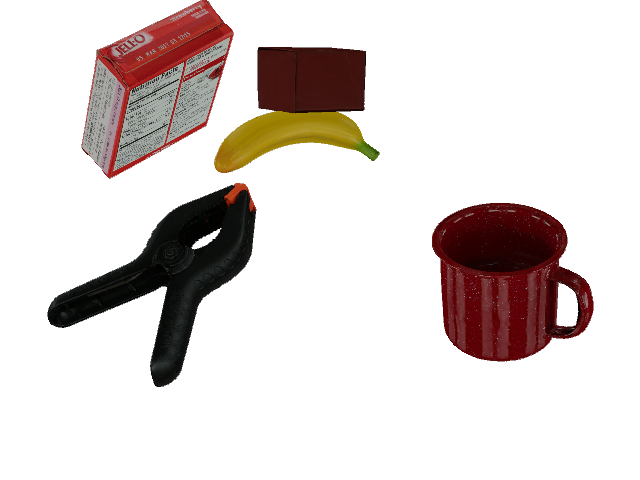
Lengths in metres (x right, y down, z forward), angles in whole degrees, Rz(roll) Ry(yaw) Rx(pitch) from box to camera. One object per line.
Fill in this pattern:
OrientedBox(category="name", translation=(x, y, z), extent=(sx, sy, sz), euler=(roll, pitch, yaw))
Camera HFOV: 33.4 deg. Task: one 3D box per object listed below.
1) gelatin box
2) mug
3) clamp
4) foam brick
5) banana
OrientedBox(category="gelatin box", translation=(-0.091, -0.083, 0.585), extent=(0.073, 0.030, 0.089), euler=(-35, -15, -31))
OrientedBox(category="mug", translation=(0.137, 0.034, 0.753), extent=(0.117, 0.081, 0.093), euler=(17, 39, 32))
OrientedBox(category="clamp", translation=(-0.114, 0.022, 0.774), extent=(0.120, 0.171, 0.039), euler=(19, -36, 22))
OrientedBox(category="foam brick", translation=(-0.007, -0.134, 0.888), extent=(0.078, 0.051, 0.053), euler=(-7, 16, -38))
OrientedBox(category="banana", translation=(-0.030, -0.108, 1.106), extent=(0.197, 0.037, 0.070), euler=(-9, 47, -31))
